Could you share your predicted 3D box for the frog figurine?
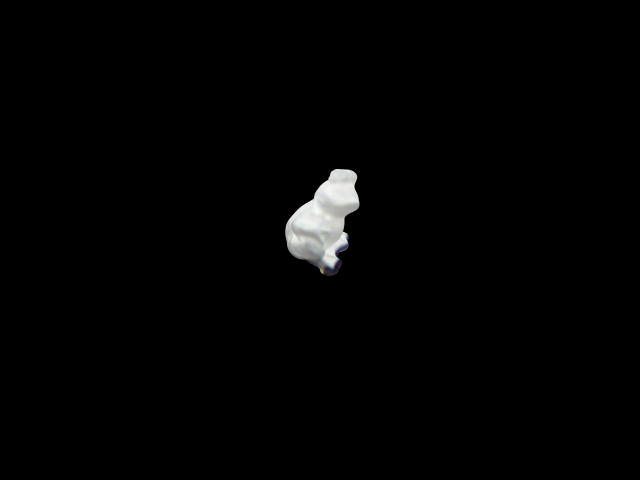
[{"bbox_3d":[0.003,-0.043,0.850,0.123,0.156,0.140,20,38,28],"label":"frog figurine"}]
